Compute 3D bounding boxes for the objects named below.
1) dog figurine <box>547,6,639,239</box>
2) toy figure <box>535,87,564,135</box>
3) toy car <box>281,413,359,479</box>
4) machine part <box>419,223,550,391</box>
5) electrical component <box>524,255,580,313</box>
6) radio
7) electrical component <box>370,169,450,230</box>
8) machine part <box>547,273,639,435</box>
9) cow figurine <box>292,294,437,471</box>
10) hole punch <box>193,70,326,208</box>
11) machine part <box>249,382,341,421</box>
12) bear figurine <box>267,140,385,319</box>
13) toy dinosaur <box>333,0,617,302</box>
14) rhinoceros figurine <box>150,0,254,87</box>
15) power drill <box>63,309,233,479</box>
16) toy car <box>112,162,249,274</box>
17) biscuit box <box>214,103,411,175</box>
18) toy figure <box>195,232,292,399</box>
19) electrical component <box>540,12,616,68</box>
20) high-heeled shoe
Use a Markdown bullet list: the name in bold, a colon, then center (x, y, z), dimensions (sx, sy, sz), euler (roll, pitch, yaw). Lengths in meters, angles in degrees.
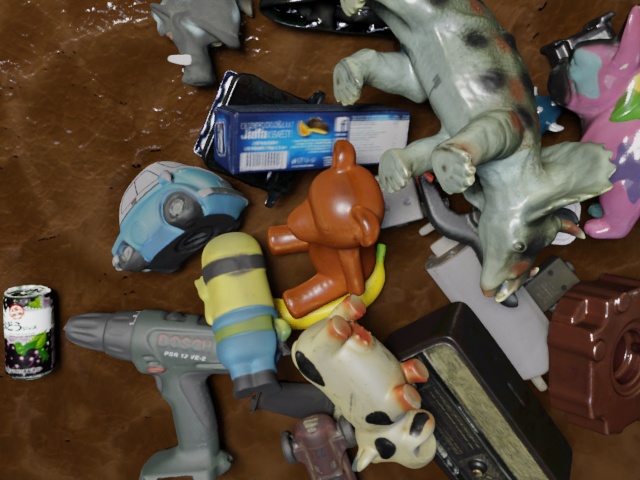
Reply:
- **dog figurine**: center (0.320, -0.109, 0.511), dimensions (0.192, 0.108, 0.219), euler (6, 114, 34)
- **toy figure**: center (0.195, -0.117, 0.600), dimensions (0.154, 0.058, 0.064), euler (-23, 103, 0)
- **toy car**: center (0.020, 0.296, 0.655), dimensions (0.089, 0.053, 0.201), euler (-17, 112, 2)
- **machine part**: center (0.201, 0.073, 0.618), dimensions (0.079, 0.079, 0.243), euler (-37, 95, 7)
- **electrical component**: center (0.274, 0.050, 0.639), dimensions (0.063, 0.021, 0.094), euler (-44, 94, 7)
- **radio**: center (0.169, 0.193, 0.613), dimensions (0.131, 0.073, 0.229), euler (-32, 97, 40)
- **electrical component**: center (0.088, -0.053, 0.616), dimensions (0.102, 0.045, 0.078), euler (-21, 88, 6)
- **machine part**: center (0.324, 0.124, 0.593), dimensions (0.179, 0.056, 0.179), euler (-4, 98, -32)
- **cow figurine**: center (0.049, 0.166, 0.568), dimensions (0.195, 0.085, 0.127), euler (46, 124, -5)
- **hole punch**: center (-0.073, -0.121, 0.605), dimensions (0.115, 0.092, 0.142), euler (21, 97, -31)
- **machine part**: center (-0.017, 0.201, 0.666), dimensions (0.139, 0.039, 0.084), euler (5, 107, -1)
- **bear figurine**: center (0.003, -0.004, 0.547), dimensions (0.132, 0.195, 0.120), euler (-18, 71, 1)
- **toy dinosaur**: center (0.126, -0.146, 0.492), dimensions (0.192, 0.131, 0.404), euler (-15, 79, -29)
- **rhinoceros figurine**: center (-0.133, -0.265, 0.582), dimensions (0.112, 0.073, 0.190), euler (-7, 98, 2)
- **power drill**: center (-0.188, 0.185, 0.655), dimensions (0.232, 0.086, 0.207), euler (-2, 91, 0)
- **toy car**: center (-0.170, -0.033, 0.612), dimensions (0.162, 0.109, 0.103), euler (-35, 73, 18)
- **biscuit box**: center (-0.006, -0.108, 0.558), dimensions (0.203, 0.063, 0.059), euler (-7, 114, -26)
- **toy figure**: center (-0.082, 0.077, 0.591), dimensions (0.082, 0.089, 0.180), euler (2, 58, -30)
- **electrical component**: center (0.305, -0.178, 0.590), dimensions (0.075, 0.048, 0.119), euler (-30, 97, 7)
- **high-heeled shoe**: center (0.058, -0.226, 0.564), dimensions (0.249, 0.086, 0.145), euler (43, 77, 13)
